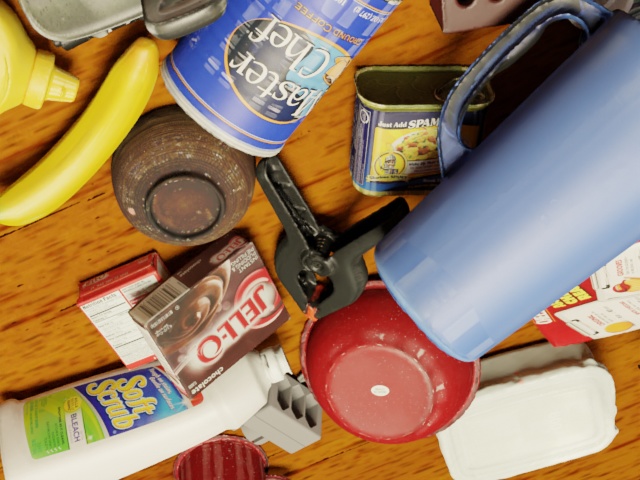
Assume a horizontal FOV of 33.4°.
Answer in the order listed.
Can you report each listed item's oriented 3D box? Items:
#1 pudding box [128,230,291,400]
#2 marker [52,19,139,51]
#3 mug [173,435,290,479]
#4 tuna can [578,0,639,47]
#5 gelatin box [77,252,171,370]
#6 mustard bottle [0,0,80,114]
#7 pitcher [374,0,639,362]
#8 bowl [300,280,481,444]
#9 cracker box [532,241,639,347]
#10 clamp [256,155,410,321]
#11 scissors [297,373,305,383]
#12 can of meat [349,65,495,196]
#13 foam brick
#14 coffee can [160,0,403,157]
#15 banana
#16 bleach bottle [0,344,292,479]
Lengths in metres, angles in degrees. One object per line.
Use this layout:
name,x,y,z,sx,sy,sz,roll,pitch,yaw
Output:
pudding box,-0.088,0.060,0.868,0.113,0.039,0.090,-38,127,-17
marker,-0.130,-0.160,0.739,0.121,0.020,0.020,-22,126,7
mug,-0.079,0.246,1.006,0.117,0.081,0.093,4,125,-12
tuna can,0.240,-0.146,0.798,0.086,0.034,0.086,-4,126,-6
gelatin box,-0.149,0.060,0.891,0.073,0.030,0.089,-23,126,9
mustard bottle,-0.258,-0.129,0.718,0.191,0.058,0.096,15,121,-19
pitcher,0.150,-0.038,0.730,0.243,0.149,0.144,-41,132,12
bowl,0.055,0.118,0.913,0.162,0.055,0.162,5,114,11
cracker box,0.259,0.005,0.835,0.214,0.072,0.164,-16,149,22
clamp,-0.006,0.001,0.848,0.120,0.039,0.172,29,140,6
scissors,0.073,0.073,0.945,0.096,0.016,0.202,25,119,-24
can of meat,0.074,-0.082,0.806,0.102,0.057,0.084,-1,128,-7
foam brick,0.117,-0.182,0.742,0.078,0.051,0.053,-10,127,-2
coffee can,-0.027,-0.141,0.717,0.102,0.103,0.140,29,117,-26
banana,-0.173,-0.070,0.773,0.198,0.069,0.037,-44,89,15
bleach bottle,-0.147,0.143,0.922,0.251,0.102,0.068,-22,136,0
